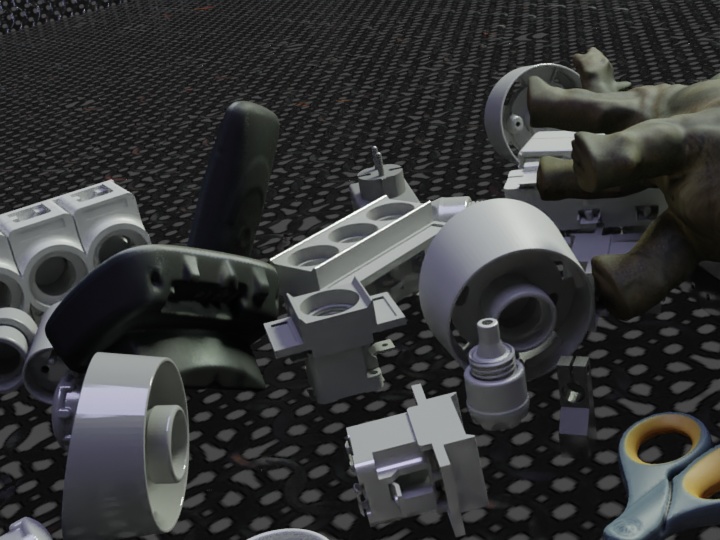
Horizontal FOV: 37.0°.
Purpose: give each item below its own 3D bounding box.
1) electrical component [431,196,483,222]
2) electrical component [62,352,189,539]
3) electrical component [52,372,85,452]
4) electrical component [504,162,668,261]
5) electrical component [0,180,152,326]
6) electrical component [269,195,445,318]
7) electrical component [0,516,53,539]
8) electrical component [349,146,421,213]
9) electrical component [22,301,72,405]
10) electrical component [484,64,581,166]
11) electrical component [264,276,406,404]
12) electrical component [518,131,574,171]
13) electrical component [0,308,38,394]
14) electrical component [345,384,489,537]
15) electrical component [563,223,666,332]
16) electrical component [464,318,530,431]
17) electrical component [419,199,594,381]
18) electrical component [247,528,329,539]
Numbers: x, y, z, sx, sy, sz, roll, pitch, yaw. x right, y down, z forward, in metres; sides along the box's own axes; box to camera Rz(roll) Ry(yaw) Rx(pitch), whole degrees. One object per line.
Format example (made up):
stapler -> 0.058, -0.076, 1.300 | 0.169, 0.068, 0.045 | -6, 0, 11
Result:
electrical component -> 0.084, -0.036, 0.829 | 0.062, 0.043, 0.043 | -3, 24, 14
electrical component -> -0.125, 0.092, 0.558 | 0.064, 0.099, 0.099 | -2, 24, 5
electrical component -> -0.151, 0.085, 0.649 | 0.062, 0.048, 0.048 | -1, 23, 3
electrical component -> 0.170, -0.045, 0.788 | 0.121, 0.063, 0.078 | -3, 24, 17
electrical component -> -0.240, -0.001, 0.828 | 0.150, 0.089, 0.062 | -22, 25, -25
electrical component -> 0.000, 0.000, 0.756 | 0.079, 0.063, 0.121 | 11, 31, 41
electrical component -> -0.170, 0.150, 0.507 | 0.062, 0.048, 0.048 | -27, 27, -20
electrical component -> 0.019, -0.063, 0.878 | 0.047, 0.075, 0.083 | -12, 23, -4
electrical component -> -0.185, 0.052, 0.738 | 0.079, 0.044, 0.077 | -11, 23, -2
electrical component -> 0.163, -0.135, 0.962 | 0.099, 0.099, 0.064 | -17, 17, -14
electrical component -> -0.014, 0.044, 0.658 | 0.081, 0.063, 0.042 | -14, 22, -9
electrical component -> 0.170, -0.077, 0.864 | 0.096, 0.061, 0.061 | 2, 26, 26
electrical component -> -0.252, 0.056, 0.759 | 0.045, 0.045, 0.055 | -12, 23, -4
electrical component -> 0.027, 0.097, 0.545 | 0.064, 0.042, 0.081 | -13, 22, -2
electrical component -> 0.168, 0.004, 0.704 | 0.064, 0.042, 0.081 | 1, 26, 17
electrical component -> 0.074, 0.056, 0.595 | 0.035, 0.061, 0.035 | -9, 23, 4
electrical component -> 0.087, 0.015, 0.639 | 0.099, 0.099, 0.064 | -14, 29, -7
electrical component -> -0.029, 0.144, 0.440 | 0.058, 0.057, 0.078 | -9, 23, 3
